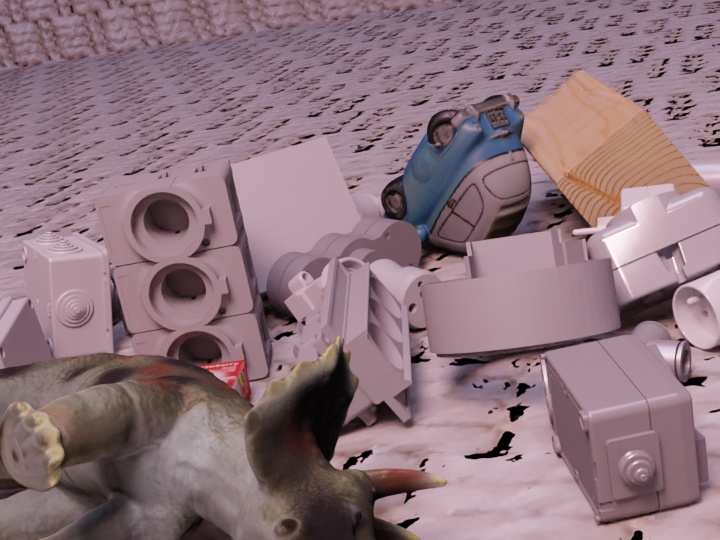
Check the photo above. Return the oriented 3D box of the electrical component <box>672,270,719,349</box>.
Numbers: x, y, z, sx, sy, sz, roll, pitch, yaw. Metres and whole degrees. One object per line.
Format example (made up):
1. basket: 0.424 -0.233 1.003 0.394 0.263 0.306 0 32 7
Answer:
1. electrical component: 0.249 0.013 0.672 0.077 0.043 0.079 -18 -13 -20

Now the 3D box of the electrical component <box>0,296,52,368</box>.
1. electrical component: -0.261 0.074 0.764 0.057 0.078 0.113 -14 19 0

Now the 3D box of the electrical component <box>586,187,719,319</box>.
1. electrical component: 0.205 -0.014 0.728 0.095 0.059 0.054 -24 -18 8

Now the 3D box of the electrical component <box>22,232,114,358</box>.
1. electrical component: -0.239 0.021 0.872 0.048 0.099 0.100 -7 15 -30

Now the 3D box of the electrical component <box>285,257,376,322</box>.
1. electrical component: -0.017 0.022 0.789 0.055 0.066 0.048 -39 -4 43

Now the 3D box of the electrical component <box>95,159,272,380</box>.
1. electrical component: -0.122 0.007 0.762 0.089 0.150 0.061 -10 18 2

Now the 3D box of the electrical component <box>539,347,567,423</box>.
1. electrical component: 0.134 0.064 0.618 0.055 0.045 0.045 -9 19 7

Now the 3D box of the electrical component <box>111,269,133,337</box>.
1. electrical component: -0.179 0.024 0.894 0.045 0.055 0.045 -10 19 3

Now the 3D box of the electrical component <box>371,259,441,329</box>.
1. electrical component: 0.032 0.018 0.808 0.045 0.045 0.055 -23 22 -30

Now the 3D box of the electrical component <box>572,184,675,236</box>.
1. electrical component: 0.198 -0.023 0.798 0.077 0.065 0.047 -6 20 16

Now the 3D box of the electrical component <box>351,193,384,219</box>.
1. electrical component: 0.003 -0.054 1.031 0.043 0.043 0.062 7 26 43

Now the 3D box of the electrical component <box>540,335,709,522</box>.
1. electrical component: 0.136 0.080 0.545 0.061 0.061 0.096 -12 19 -2

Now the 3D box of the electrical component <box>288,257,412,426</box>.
1. electrical component: -0.005 0.049 0.699 0.063 0.078 0.121 -38 15 13

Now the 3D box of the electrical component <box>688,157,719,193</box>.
1. electrical component: 0.294 -0.075 0.927 0.081 0.043 0.043 1 22 31

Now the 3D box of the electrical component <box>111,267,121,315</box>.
1. electrical component: -0.217 0.018 0.945 0.062 0.048 0.048 0 22 22

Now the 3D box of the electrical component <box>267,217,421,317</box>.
1. electrical component: 0.000 0.000 0.865 0.138 0.052 0.074 -26 25 -36

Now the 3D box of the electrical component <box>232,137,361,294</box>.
1. electrical component: -0.093 -0.032 0.895 0.186 0.105 0.060 -22 -1 -38
